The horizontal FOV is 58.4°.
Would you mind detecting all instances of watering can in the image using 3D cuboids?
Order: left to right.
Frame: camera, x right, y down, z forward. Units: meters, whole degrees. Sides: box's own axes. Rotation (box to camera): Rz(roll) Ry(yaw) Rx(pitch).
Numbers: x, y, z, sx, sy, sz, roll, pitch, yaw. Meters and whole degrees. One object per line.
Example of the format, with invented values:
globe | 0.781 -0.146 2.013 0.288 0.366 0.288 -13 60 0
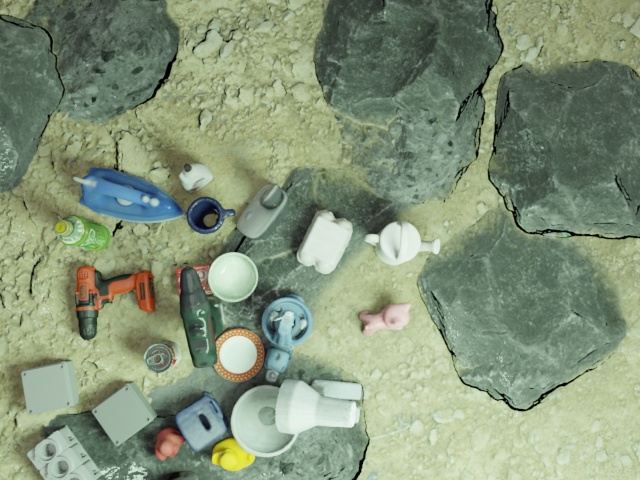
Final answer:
watering can | 0.199 0.003 1.382 0.173 0.194 0.101 -14 85 -3

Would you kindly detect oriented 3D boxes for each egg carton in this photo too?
egg carton | 0.013 0.005 1.438 0.107 0.069 0.150 24 84 1

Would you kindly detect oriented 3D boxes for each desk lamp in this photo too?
desk lamp | 0.002 0.383 1.329 0.203 0.213 0.118 4 84 -1

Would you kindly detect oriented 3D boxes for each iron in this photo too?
iron | -0.464 -0.107 1.397 0.258 0.141 0.119 14 84 0

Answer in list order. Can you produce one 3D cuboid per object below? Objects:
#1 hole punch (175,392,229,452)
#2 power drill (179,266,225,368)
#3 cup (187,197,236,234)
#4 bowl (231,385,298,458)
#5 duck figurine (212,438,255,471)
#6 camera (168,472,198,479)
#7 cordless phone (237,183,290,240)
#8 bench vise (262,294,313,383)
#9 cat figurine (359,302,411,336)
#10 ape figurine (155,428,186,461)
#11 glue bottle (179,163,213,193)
hole punch | -0.282 0.435 1.375 0.101 0.091 0.108 -32 86 -4
power drill | -0.278 0.179 1.342 0.075 0.208 0.230 -11 85 -3
cup | -0.264 -0.058 1.422 0.118 0.095 0.092 -8 85 -3
bowl | -0.129 0.433 1.389 0.167 0.074 0.167 0 84 -2
duck figurine | -0.210 0.522 1.372 0.104 0.086 0.077 3 84 -1
camera | -0.365 0.629 1.349 0.137 0.101 0.143 7 84 -1
cordless phone | -0.140 -0.074 1.382 0.094 0.185 0.148 33 84 2
bench vise | -0.075 0.230 1.338 0.121 0.219 0.207 -2 84 -2
cat figurine | 0.163 0.195 1.400 0.128 0.117 0.067 -17 85 -3
ape figurine | -0.362 0.490 1.367 0.078 0.092 0.076 -20 85 -3
glue bottle | -0.309 -0.159 1.391 0.078 0.173 0.037 -40 86 -5
